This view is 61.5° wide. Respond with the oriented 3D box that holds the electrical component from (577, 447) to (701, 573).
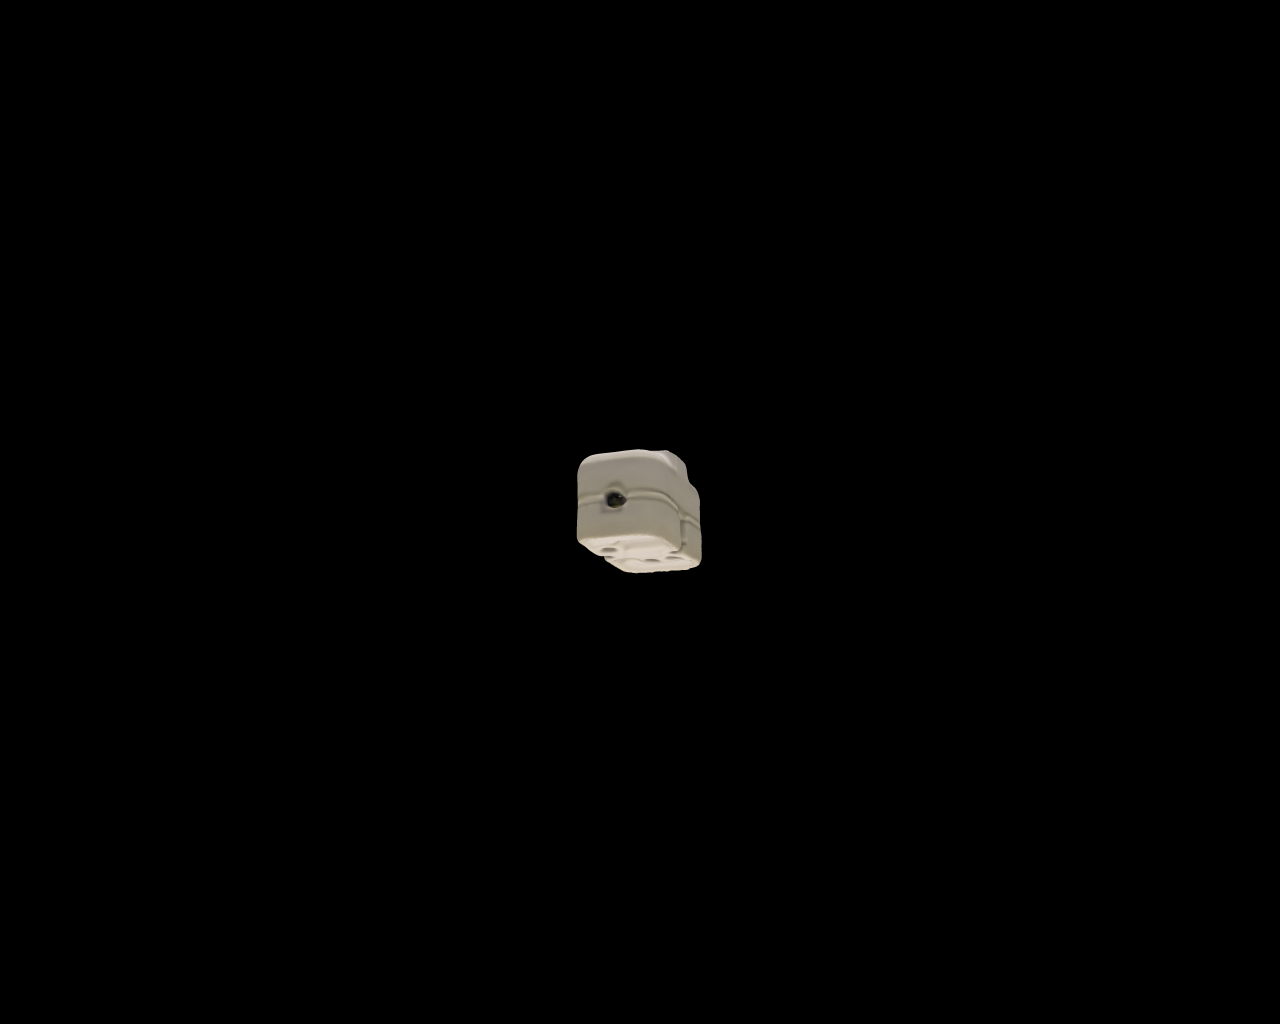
[{"bbox_3d":[0.001,-0.003,0.650,0.054,0.059,0.095,-6,-17,19],"label":"electrical component"}]
